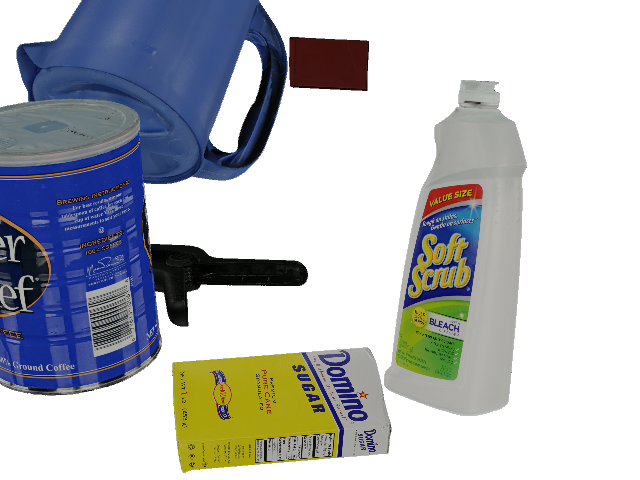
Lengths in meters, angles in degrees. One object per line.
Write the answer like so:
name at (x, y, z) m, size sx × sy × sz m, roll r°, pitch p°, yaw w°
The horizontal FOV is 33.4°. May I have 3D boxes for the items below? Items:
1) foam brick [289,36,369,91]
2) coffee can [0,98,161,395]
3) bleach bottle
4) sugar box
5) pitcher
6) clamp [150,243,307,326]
foam brick at (0.008, -0.181, 1.093) m, size 0.078 × 0.051 × 0.053 m, roll 2°, pitch 11°, yaw -6°
coffee can at (-0.147, 0.001, 0.603) m, size 0.103 × 0.140 × 0.103 m, roll -2°, pitch 23°, yaw 1°
bleach bottle at (0.107, 0.002, 0.829) m, size 0.067 × 0.251 × 0.103 m, roll -6°, pitch 14°, yaw -42°
sugar box at (-0.035, 0.141, 0.904) m, size 0.176 × 0.048 × 0.093 m, roll -6°, pitch 41°, yaw -6°
pitcher at (-0.104, -0.168, 0.813) m, size 0.145 × 0.242 × 0.149 m, roll 6°, pitch -31°, yaw 24°
clamp at (-0.141, 0.036, 1.070) m, size 0.210 × 0.036 × 0.164 m, roll 11°, pitch 21°, yaw 37°
